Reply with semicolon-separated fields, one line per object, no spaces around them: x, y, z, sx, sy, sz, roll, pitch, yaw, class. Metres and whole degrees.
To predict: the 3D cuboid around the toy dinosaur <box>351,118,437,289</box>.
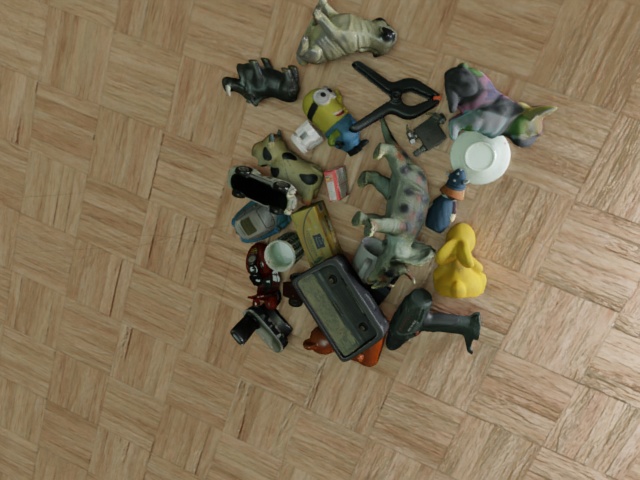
0.185;-0.088;1.219;0.192;0.131;0.404;16;79;-22;toy dinosaur

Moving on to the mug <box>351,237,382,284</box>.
0.114;0.063;1.311;0.081;0.109;0.107;26;123;0;mug

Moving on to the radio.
0.052;0.153;1.253;0.131;0.073;0.229;-33;90;20;radio

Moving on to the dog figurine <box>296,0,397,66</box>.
0.057;-0.432;1.200;0.190;0.121;0.172;25;145;-10;dog figurine

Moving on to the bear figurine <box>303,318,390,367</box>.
0.065;0.243;1.366;0.196;0.120;0.131;18;105;16;bear figurine

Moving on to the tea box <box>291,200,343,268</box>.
-0.003;-0.004;1.326;0.068;0.098;0.169;-17;98;19;tea box

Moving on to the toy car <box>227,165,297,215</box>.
-0.138;-0.121;1.284;0.202;0.056;0.073;24;116;24;toy car

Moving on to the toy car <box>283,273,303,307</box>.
0.004;0.136;1.385;0.202;0.053;0.089;7;117;10;toy car

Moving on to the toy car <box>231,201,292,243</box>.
-0.160;-0.050;1.355;0.162;0.103;0.109;-27;95;19;toy car

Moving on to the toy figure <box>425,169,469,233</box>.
0.294;-0.092;1.239;0.064;0.058;0.154;25;106;2;toy figure

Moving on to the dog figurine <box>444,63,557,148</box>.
0.379;-0.286;1.139;0.219;0.108;0.191;-5;101;13;dog figurine

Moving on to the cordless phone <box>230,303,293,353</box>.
-0.156;0.247;1.391;0.089;0.184;0.146;-39;92;17;cordless phone

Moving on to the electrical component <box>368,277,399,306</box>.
0.152;0.116;1.326;0.048;0.075;0.119;32;115;5;electrical component

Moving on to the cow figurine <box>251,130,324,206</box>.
-0.081;-0.183;1.306;0.195;0.085;0.127;28;116;9;cow figurine

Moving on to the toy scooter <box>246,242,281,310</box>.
-0.151;0.102;1.377;0.075;0.135;0.183;-9;101;19;toy scooter

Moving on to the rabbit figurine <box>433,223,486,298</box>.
0.313;0.044;1.235;0.122;0.162;0.173;6;89;27;rabbit figurine

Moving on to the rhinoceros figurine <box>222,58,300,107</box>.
-0.140;-0.374;1.282;0.190;0.073;0.112;10;118;11;rhinoceros figurine

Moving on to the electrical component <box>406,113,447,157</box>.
0.243;-0.244;1.218;0.102;0.045;0.078;-26;95;21;electrical component

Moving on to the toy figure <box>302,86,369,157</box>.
0.031;-0.273;1.252;0.089;0.082;0.180;-34;97;28;toy figure

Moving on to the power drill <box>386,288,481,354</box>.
0.274;0.213;1.302;0.207;0.086;0.231;15;137;10;power drill
